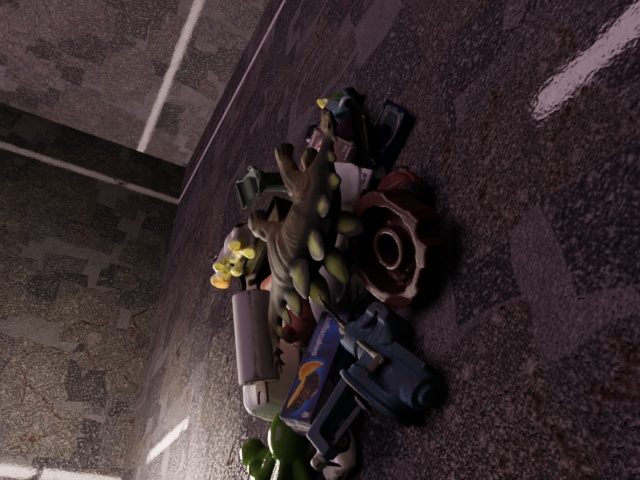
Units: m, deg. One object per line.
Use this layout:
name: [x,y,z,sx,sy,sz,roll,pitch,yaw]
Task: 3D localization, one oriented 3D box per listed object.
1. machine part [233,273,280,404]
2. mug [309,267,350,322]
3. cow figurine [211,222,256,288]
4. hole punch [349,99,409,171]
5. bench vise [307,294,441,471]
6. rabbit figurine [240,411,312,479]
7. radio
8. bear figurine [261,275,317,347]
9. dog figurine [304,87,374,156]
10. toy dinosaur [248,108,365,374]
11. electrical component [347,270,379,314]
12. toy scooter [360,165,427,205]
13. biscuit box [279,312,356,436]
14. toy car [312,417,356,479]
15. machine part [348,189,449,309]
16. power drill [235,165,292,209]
machine part: [-0.121,0.182,1.007,0.079,0.079,0.243,-38,56,53]
mug: [0.026,0.103,1.004,0.109,0.081,0.107,-35,53,45]
cow figurine: [-0.204,0.034,1.243,0.167,0.068,0.098,-51,25,34]
hole punch: [0.115,-0.207,1.037,0.142,0.092,0.115,-121,20,-57]
bench vise: [0.054,0.211,0.771,0.240,0.128,0.224,-54,43,-4]
rabbit figurine: [-0.067,0.368,0.905,0.159,0.121,0.170,-108,23,-52]
radio: [-0.110,0.029,1.211,0.229,0.073,0.131,-62,24,25]
bear figurine: [-0.046,0.143,1.083,0.132,0.120,0.196,-52,35,46]
dog figurine: [0.030,-0.259,1.207,0.191,0.108,0.219,-48,22,7]
toy dinosaur: [-0.035,0.012,0.883,0.199,0.105,0.470,51,136,41]
electrical component: [0.083,0.096,0.910,0.075,0.048,0.119,-47,31,45]
toy scooter: [0.114,-0.064,0.927,0.135,0.075,0.183,-94,26,-44]
biscuit box: [0.007,0.213,0.878,0.063,0.059,0.203,-3,45,33]
toy car: [0.018,0.299,0.896,0.202,0.056,0.073,-100,29,-51]
machine part: [0.114,0.011,0.806,0.180,0.056,0.179,23,118,52]
power drill: [-0.090,-0.120,1.273,0.232,0.207,0.086,-39,59,51]
